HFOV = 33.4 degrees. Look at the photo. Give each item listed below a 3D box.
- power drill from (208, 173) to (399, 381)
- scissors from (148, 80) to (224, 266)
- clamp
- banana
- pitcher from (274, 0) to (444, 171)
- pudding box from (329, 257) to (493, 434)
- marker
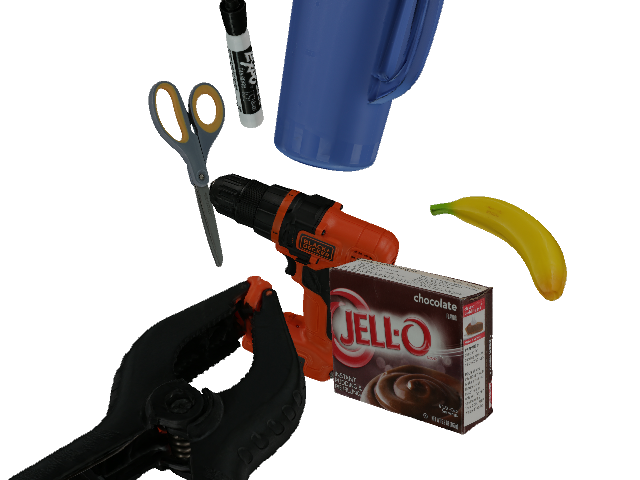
[{"bbox_3d":[-0.028,0.036,1.008,0.184,0.188,0.057,23,43,14],"label":"power drill"},{"bbox_3d":[-0.118,-0.082,1.141,0.096,0.202,0.016,-33,13,-35],"label":"scissors"},{"bbox_3d":[-0.047,0.082,0.414,0.120,0.039,0.171,24,49,18],"label":"clamp"},{"bbox_3d":[0.193,0.000,1.072,0.069,0.037,0.198,-34,38,-13],"label":"banana"},{"bbox_3d":[0.033,-0.194,1.060,0.145,0.243,0.149,11,19,-1],"label":"pitcher"},{"bbox_3d":[0.058,0.065,0.693,0.114,0.090,0.039,10,21,40],"label":"pudding box"},{"bbox_3d":[-0.058,-0.133,0.798,0.020,0.020,0.121,0,-39,6],"label":"marker"}]
